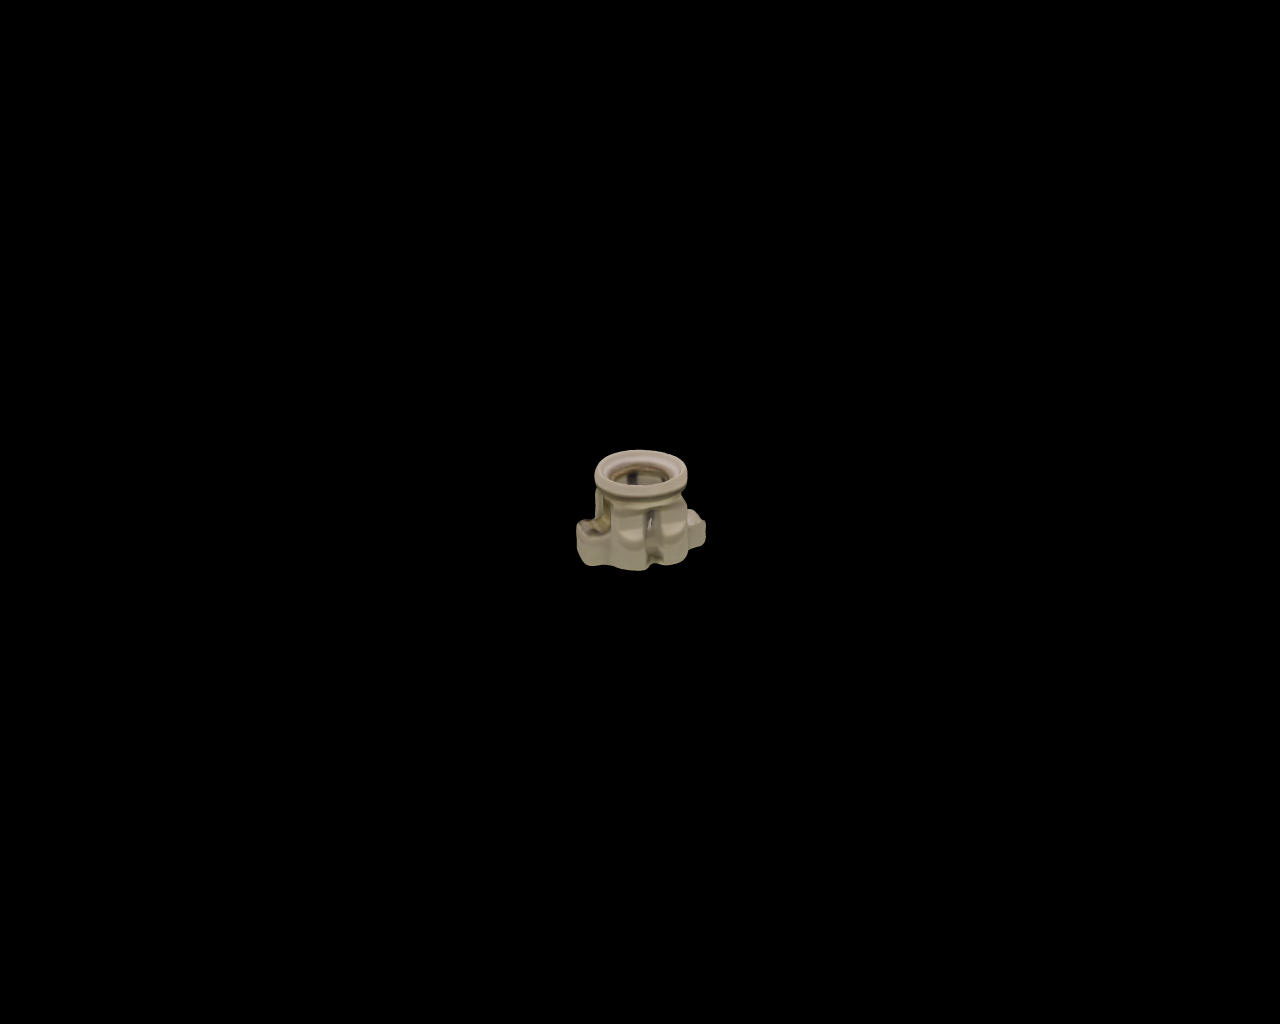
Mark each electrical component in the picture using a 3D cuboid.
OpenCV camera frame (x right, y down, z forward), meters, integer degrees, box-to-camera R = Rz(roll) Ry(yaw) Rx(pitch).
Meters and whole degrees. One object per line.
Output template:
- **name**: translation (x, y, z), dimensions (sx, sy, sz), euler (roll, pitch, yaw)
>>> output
- **electrical component**: translation (0.001, -0.003, 0.650), dimensions (0.078, 0.056, 0.058), euler (-8, 28, -16)
